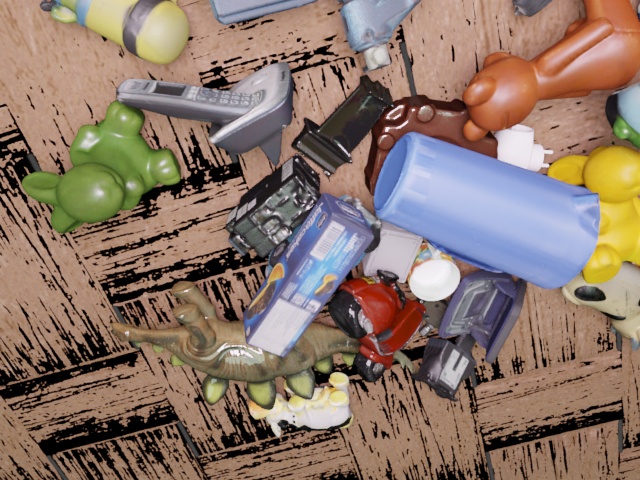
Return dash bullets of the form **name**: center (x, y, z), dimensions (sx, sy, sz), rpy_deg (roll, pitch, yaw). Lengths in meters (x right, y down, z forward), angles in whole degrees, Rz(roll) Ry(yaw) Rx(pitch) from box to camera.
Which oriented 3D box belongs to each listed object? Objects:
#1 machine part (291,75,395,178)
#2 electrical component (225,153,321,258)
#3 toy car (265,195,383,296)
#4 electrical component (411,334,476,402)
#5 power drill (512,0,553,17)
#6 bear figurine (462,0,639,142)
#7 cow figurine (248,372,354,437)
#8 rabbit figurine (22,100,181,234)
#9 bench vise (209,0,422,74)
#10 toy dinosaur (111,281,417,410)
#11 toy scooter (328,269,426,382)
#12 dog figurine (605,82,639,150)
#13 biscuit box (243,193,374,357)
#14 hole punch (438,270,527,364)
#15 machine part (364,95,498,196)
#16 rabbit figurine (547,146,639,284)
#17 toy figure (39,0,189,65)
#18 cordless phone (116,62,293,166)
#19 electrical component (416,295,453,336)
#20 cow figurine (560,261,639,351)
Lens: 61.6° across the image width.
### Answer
- **machine part**: center (0.031, -0.146, 0.683), dimensions (0.084, 0.039, 0.139), rpy_deg (41, 118, -15)
- **electrical component**: center (-0.061, -0.041, 0.693), dimensions (0.134, 0.115, 0.058), rpy_deg (-38, 109, 15)
- **toy car**: center (-0.001, -0.002, 0.720), dimensions (0.109, 0.103, 0.161), rpy_deg (34, 108, -34)
- **electrical component**: center (0.206, 0.187, 0.857), dimensions (0.074, 0.048, 0.119), rpy_deg (34, 72, -22)
- **power drill**: center (0.248, -0.385, 0.554), dimensions (0.232, 0.086, 0.207), rpy_deg (-42, 108, 15)
- **bear figurine**: center (0.247, -0.200, 0.611), dimensions (0.196, 0.132, 0.120), rpy_deg (-16, 154, 14)
- **cow figurine**: center (-0.030, 0.280, 0.889), dimensions (0.167, 0.068, 0.098), rpy_deg (-7, 123, 1)
- **rabbit figurine**: center (-0.266, -0.076, 0.632), dimensions (0.159, 0.170, 0.121), rpy_deg (-22, 116, 7)
- **bench vise**: center (-0.018, -0.271, 0.563), dimensions (0.241, 0.129, 0.223), rpy_deg (-20, 110, -13)
- **toy dinosaur**: center (-0.071, 0.156, 0.806), dimensions (0.472, 0.105, 0.198), rpy_deg (3, 123, -6)
- **toy scooter**: center (0.090, 0.105, 0.743), dimensions (0.135, 0.075, 0.183), rpy_deg (-36, 131, -18)
- **dog figurine**: center (0.434, -0.092, 0.577), dimensions (0.192, 0.108, 0.219), rpy_deg (-24, 91, -5)
- **biscuit box**: center (-0.019, 0.044, 0.644), dimensions (0.059, 0.063, 0.202), rpy_deg (26, 112, -23)
- **hole punch**: center (0.243, 0.102, 0.794), dimensions (0.092, 0.116, 0.142), rpy_deg (24, 115, 20)
- **machine part**: center (0.145, -0.101, 0.707), dimensions (0.179, 0.056, 0.179), rpy_deg (-1, 118, -3)
- **rabbit figurine**: center (0.373, -0.055, 0.687), dimensions (0.122, 0.162, 0.173), rpy_deg (-15, 139, 6)
- **toy figure**: center (-0.232, -0.256, 0.587), dimensions (0.180, 0.089, 0.082), rpy_deg (29, 119, -19)
- **cordless phone**: center (-0.124, -0.160, 0.610), dimensions (0.184, 0.147, 0.088), rpy_deg (9, 125, -9)
- **electrical component**: center (0.176, 0.108, 0.834), dimensions (0.063, 0.021, 0.094), rpy_deg (31, 112, -17)
- **cow figurine**: center (0.446, 0.085, 0.803), dimensions (0.195, 0.086, 0.127), rpy_deg (19, 109, -15)
